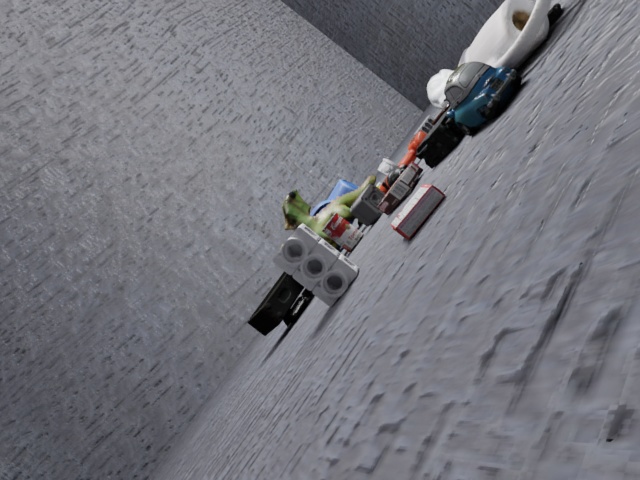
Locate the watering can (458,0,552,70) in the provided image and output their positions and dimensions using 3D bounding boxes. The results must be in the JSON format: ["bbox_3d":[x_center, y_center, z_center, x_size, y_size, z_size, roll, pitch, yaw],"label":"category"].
[{"bbox_3d":[0.380,-0.420,1.012,0.355,0.104,0.220,-64,7,-33],"label":"watering can"}]

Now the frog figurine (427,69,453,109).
[{"bbox_3d":[0.452,-0.537,1.827,0.160,0.123,0.137,-130,45,-80],"label":"frog figurine"}]

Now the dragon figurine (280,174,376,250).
[{"bbox_3d":[0.005,-0.079,1.566,0.418,0.242,0.120,-67,6,-26],"label":"dragon figurine"}]
